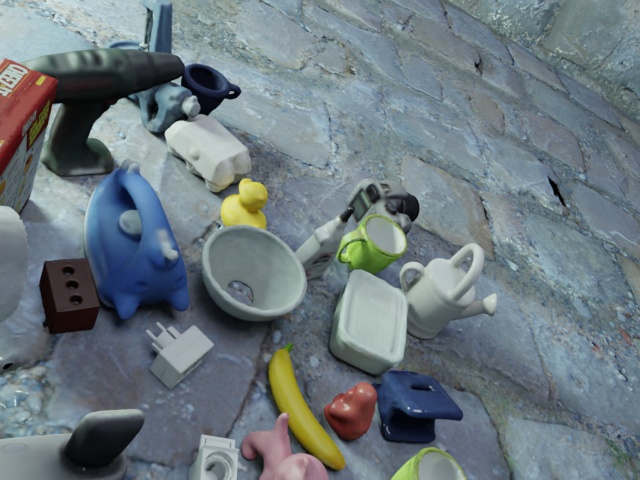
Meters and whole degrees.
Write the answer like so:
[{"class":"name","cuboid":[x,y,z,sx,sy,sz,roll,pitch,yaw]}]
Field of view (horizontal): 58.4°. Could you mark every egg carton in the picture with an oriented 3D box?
[{"class":"egg carton","cuboid":[-0.197,-0.156,1.014,0.150,0.069,0.107,42,39,6]}]

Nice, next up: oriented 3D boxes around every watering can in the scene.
[{"class":"watering can","cuboid":[0.227,0.083,0.998,0.173,0.194,0.101,14,44,-26]}]

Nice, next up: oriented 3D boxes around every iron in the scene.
[{"class":"iron","cuboid":[-0.253,-0.025,0.787,0.119,0.141,0.258,-5,55,-40]}]

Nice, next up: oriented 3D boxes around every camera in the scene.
[{"class":"camera","cuboid":[0.147,-0.059,1.151,0.137,0.100,0.143,0,52,-37]}]

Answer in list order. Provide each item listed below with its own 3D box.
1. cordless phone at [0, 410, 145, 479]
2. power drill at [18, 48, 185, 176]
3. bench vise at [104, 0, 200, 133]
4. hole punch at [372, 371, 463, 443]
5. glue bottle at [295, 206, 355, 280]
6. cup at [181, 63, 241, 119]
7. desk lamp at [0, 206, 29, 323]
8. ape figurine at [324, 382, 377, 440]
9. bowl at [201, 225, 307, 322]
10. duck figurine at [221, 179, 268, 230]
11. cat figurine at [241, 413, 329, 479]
[{"class":"cordless phone","cuboid":[-0.249,0.197,0.537,0.148,0.185,0.094,4,49,-34]},{"class":"power drill","cuboid":[-0.330,-0.193,0.842,0.230,0.208,0.075,-11,59,-43]},{"class":"bench vise","cuboid":[-0.274,-0.313,0.992,0.207,0.219,0.121,32,39,-6]},{"class":"hole punch","cuboid":[0.144,0.241,0.862,0.109,0.091,0.101,12,45,-28]},{"class":"glue bottle","cuboid":[0.009,0.003,0.929,0.078,0.173,0.037,-13,60,-43]},{"class":"cup","cuboid":[-0.217,-0.270,1.091,0.118,0.095,0.091,4,49,-34]},{"class":"desk lamp","cuboid":[-0.401,0.056,0.540,0.204,0.213,0.117,-8,57,-41]},{"class":"ape figurine","cuboid":[0.050,0.231,0.801,0.078,0.092,0.076,8,47,-31]},{"class":"bowl","cuboid":[-0.108,0.062,0.862,0.168,0.074,0.167,21,42,-19]},{"class":"duck figurine","cuboid":[-0.116,-0.055,0.962,0.078,0.086,0.104,-2,53,-38]},{"class":"cat figurine","cuboid":[-0.034,0.270,0.679,0.067,0.117,0.127,4,49,-34]}]
